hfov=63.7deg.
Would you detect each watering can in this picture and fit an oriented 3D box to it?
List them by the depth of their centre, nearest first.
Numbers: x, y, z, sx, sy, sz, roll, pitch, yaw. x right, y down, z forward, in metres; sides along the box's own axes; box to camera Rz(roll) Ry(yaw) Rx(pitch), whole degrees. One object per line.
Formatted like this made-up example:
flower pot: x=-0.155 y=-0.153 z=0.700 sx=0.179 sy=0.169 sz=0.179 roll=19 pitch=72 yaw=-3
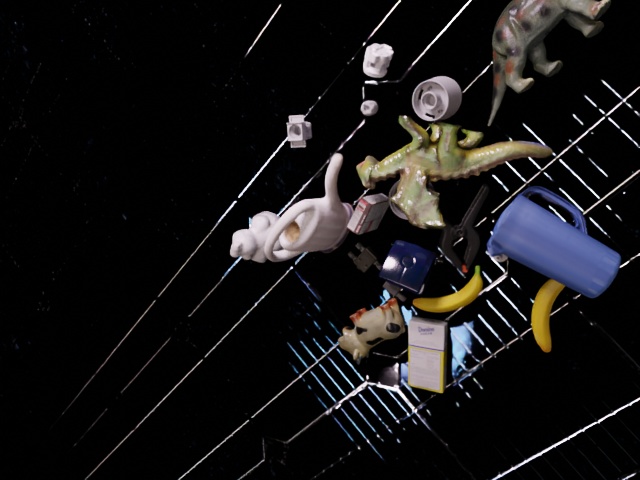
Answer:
watering can: x=0.004 y=-0.064 z=1.263 sx=0.342 sy=0.224 sz=0.106 roll=-49 pitch=60 yaw=27

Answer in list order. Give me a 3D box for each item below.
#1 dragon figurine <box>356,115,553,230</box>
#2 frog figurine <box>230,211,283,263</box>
dragon figurine: x=0.266 y=-0.140 z=1.135 sx=0.412 sy=0.122 sz=0.242 roll=19 pitch=96 yaw=25
frog figurine: x=-0.166 y=-0.004 z=1.395 sx=0.123 sy=0.161 sz=0.135 roll=22 pitch=111 yaw=20
